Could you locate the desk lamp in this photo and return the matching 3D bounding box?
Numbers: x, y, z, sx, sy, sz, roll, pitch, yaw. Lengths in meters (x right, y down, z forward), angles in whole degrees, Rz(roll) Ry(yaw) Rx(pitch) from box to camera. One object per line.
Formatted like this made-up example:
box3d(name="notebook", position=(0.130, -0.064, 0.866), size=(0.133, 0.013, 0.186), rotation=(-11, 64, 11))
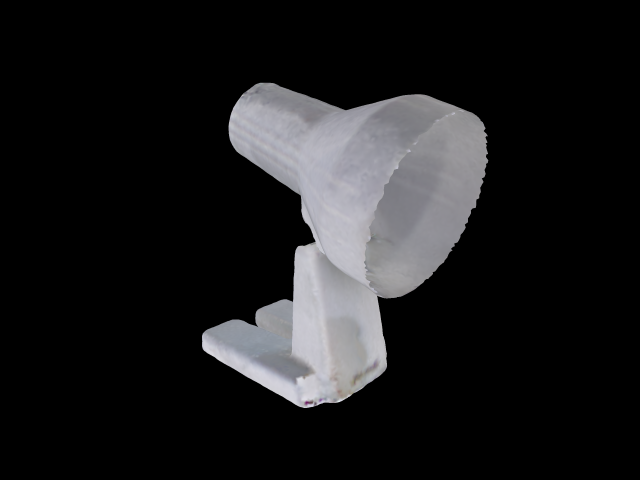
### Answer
box3d(name="desk lamp", position=(0.004, 0.001, 0.400), size=(0.202, 0.214, 0.118), rotation=(14, 22, 40))
